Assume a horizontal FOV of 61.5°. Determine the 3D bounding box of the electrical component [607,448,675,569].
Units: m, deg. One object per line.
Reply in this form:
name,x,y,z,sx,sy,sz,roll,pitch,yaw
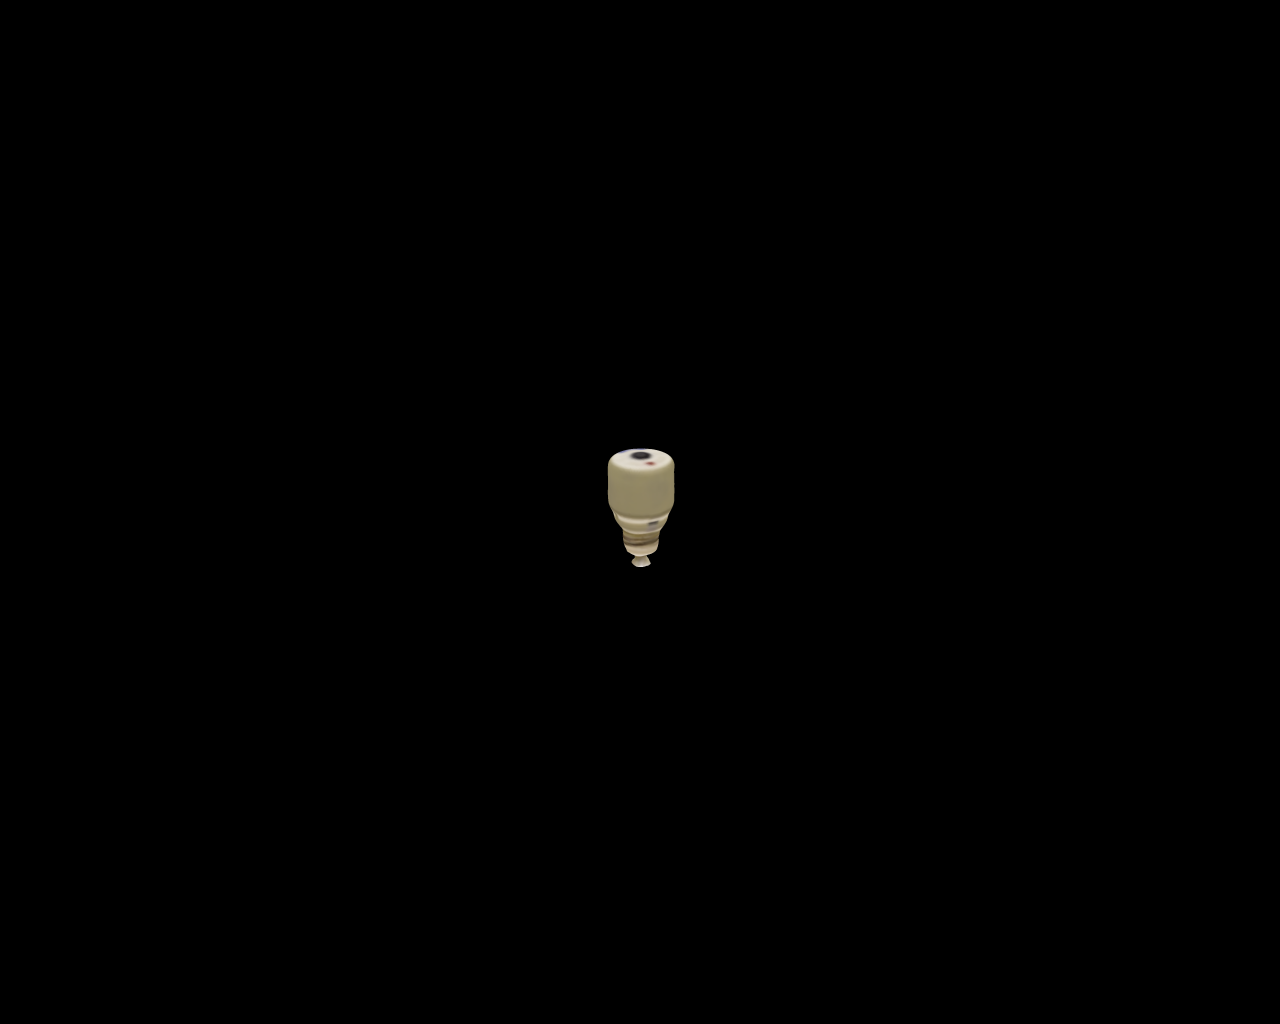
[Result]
electrical component,0.001,-0.003,0.650,0.040,0.078,0.040,0,24,0
